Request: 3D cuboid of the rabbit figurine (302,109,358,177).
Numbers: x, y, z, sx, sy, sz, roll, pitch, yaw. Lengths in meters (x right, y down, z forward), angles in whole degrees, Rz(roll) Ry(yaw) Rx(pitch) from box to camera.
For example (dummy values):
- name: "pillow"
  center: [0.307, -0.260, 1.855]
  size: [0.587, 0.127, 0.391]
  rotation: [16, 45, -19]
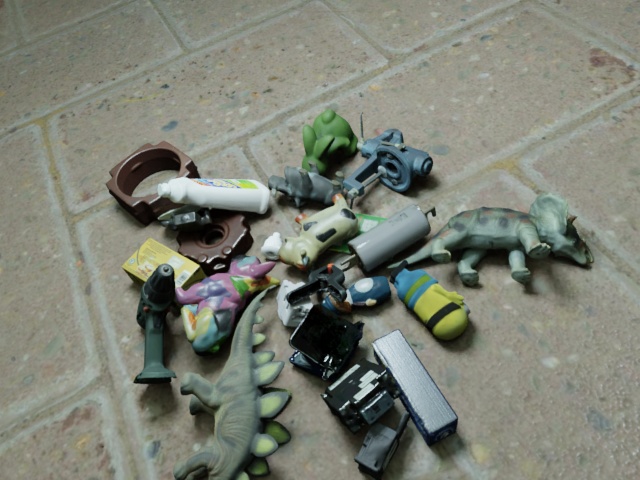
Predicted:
- name: "rabbit figurine"
  center: [0.013, -0.224, 1.335]
  size: [0.121, 0.159, 0.170]
  rotation: [20, 75, 13]

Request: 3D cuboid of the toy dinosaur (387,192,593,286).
- name: "toy dinosaur"
  center: [0.351, -0.011, 1.116]
  size: [0.405, 0.131, 0.192]
  rotation: [3, 42, 19]

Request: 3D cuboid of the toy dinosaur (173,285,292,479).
- name: "toy dinosaur"
  center: [-0.153, 0.299, 0.994]
  size: [0.199, 0.105, 0.471]
  rotation: [-2, 62, 1]

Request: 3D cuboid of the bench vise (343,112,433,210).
- name: "bench vise"
  center: [0.136, -0.176, 1.277]
  size: [0.224, 0.128, 0.240]
  rotation: [34, 60, 30]

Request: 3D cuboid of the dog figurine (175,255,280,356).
- name: "dog figurine"
  center: [-0.182, 0.125, 1.126]
  size: [0.219, 0.108, 0.192]
  rotation: [-22, 51, -9]

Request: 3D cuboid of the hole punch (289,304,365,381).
- name: "hole punch"
  center: [0.008, 0.205, 1.043]
  size: [0.116, 0.092, 0.142]
  rotation: [30, 55, 13]

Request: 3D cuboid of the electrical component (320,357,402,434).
- name: "electrical component"
  center: [0.074, 0.274, 0.947]
  size: [0.115, 0.058, 0.134]
  rotation: [-38, 12, -13]

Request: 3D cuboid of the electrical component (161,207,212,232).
- name: "electrical component"
  center: [-0.303, -0.047, 1.237]
  size: [0.102, 0.078, 0.045]
  rotation: [-12, 73, 12]

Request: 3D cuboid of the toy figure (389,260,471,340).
- name: "toy figure"
  center: [0.213, 0.121, 1.063]
  size: [0.180, 0.082, 0.089]
  rotation: [38, 88, 24]

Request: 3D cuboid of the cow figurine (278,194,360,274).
- name: "cow figurine"
  center: [-0.002, -0.004, 1.186]
  size: [0.195, 0.085, 0.127]
  rotation: [-29, 53, -5]

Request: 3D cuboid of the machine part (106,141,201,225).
- name: "machine part"
  center: [-0.428, -0.149, 1.394]
  size: [0.201, 0.087, 0.201]
  rotation: [34, 65, 30]

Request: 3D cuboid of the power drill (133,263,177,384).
- name: "power drill"
  center: [-0.326, 0.175, 1.062]
  size: [0.086, 0.232, 0.207]
  rotation: [-1, 68, -27]

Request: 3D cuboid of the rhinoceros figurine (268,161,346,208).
- name: "rhinoceros figurine"
  center: [-0.029, -0.127, 1.286]
  size: [0.190, 0.112, 0.073]
  rotation: [14, 35, 5]

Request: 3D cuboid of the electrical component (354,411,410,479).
- name: "electrical component"
  center: [0.108, 0.342, 0.920]
  size: [0.048, 0.074, 0.119]
  rotation: [21, 64, 24]

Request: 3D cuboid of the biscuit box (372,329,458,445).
- name: "biscuit box"
  center: [0.169, 0.264, 0.975]
  size: [0.063, 0.059, 0.203]
  rotation: [-25, 52, -9]

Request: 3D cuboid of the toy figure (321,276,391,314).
- name: "toy figure"
  center: [0.068, 0.117, 1.111]
  size: [0.154, 0.057, 0.064]
  rotation: [-18, 10, -1]

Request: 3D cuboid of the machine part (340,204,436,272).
- name: "machine part"
  center: [0.148, -0.004, 1.150]
  size: [0.243, 0.079, 0.079]
  rotation: [-31, 54, -7]

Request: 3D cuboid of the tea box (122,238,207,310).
- name: "tea box"
  center: [-0.351, 0.077, 1.218]
  size: [0.170, 0.068, 0.098]
  rotation: [26, 62, 28]

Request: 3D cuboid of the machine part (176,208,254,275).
- name: "machine part"
  center: [-0.249, -0.003, 1.265]
  size: [0.179, 0.056, 0.179]
  rotation: [-6, 51, 8]
